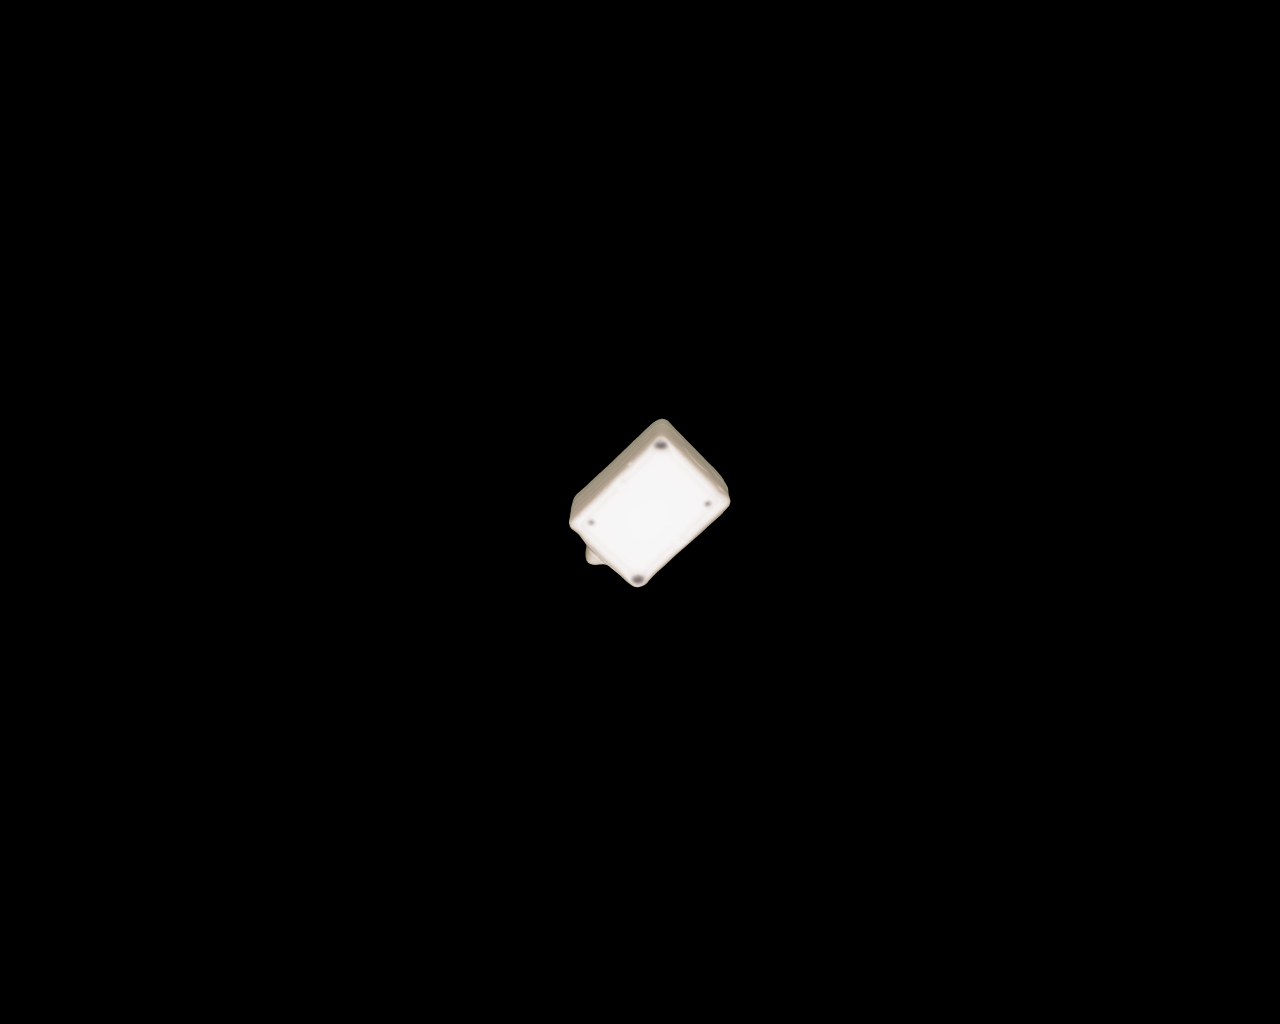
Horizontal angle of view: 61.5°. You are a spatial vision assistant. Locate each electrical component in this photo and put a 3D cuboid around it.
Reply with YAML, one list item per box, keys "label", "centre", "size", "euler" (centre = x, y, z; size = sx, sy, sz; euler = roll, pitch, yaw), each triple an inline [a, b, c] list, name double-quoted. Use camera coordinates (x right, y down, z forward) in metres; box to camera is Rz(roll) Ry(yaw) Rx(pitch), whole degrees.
- label: "electrical component"
  centre: [0.001, -0.003, 0.650]
  size: [0.096, 0.061, 0.061]
  euler: [-43, 12, 11]
